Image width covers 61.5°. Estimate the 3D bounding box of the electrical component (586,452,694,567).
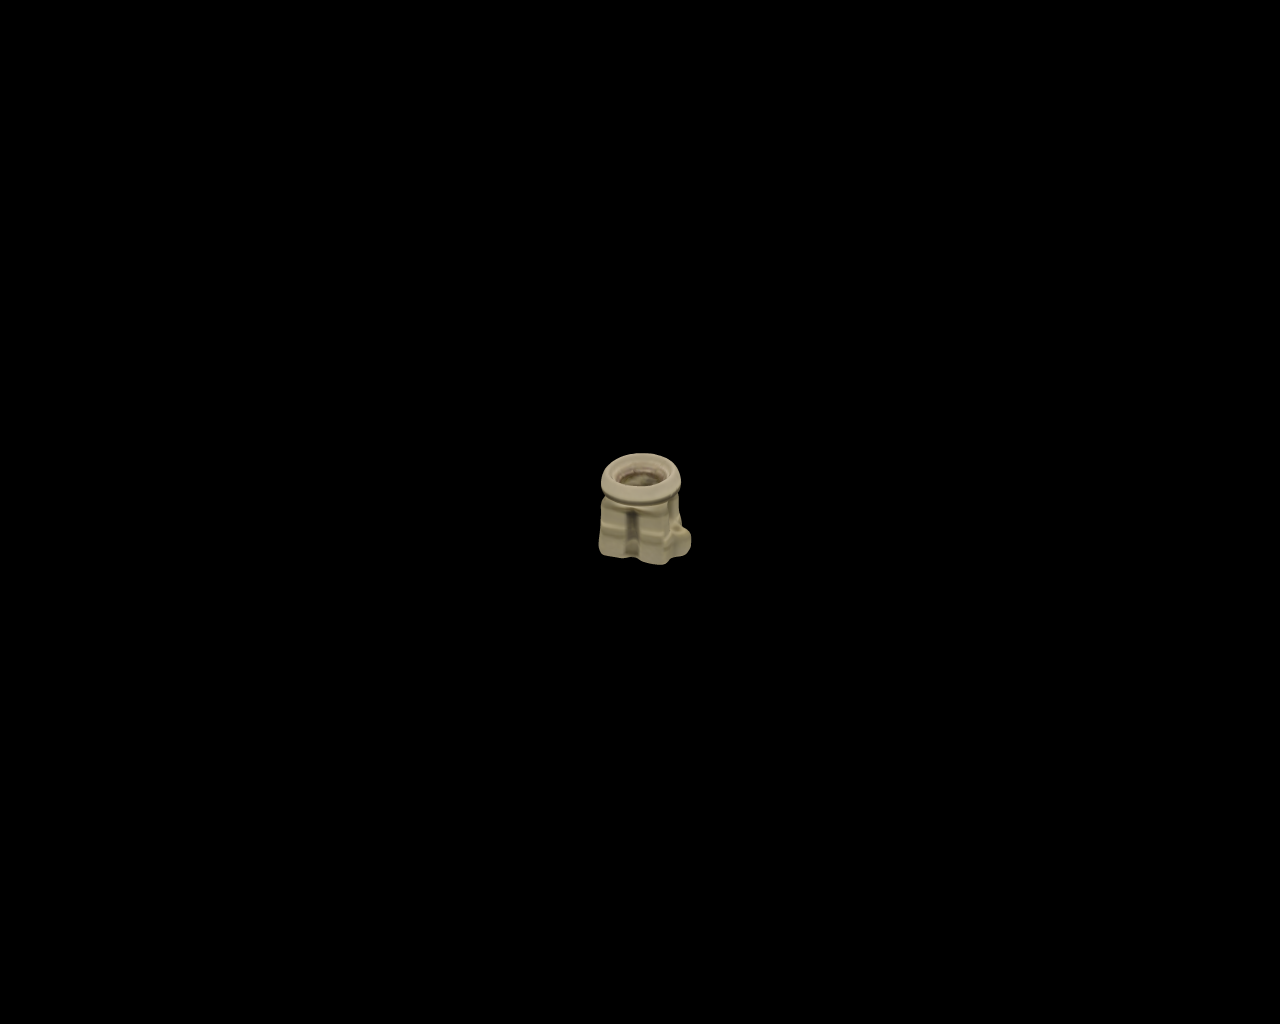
[{"bbox_3d":[0.001,-0.003,0.650,0.066,0.055,0.048,8,32,14],"label":"electrical component"}]
